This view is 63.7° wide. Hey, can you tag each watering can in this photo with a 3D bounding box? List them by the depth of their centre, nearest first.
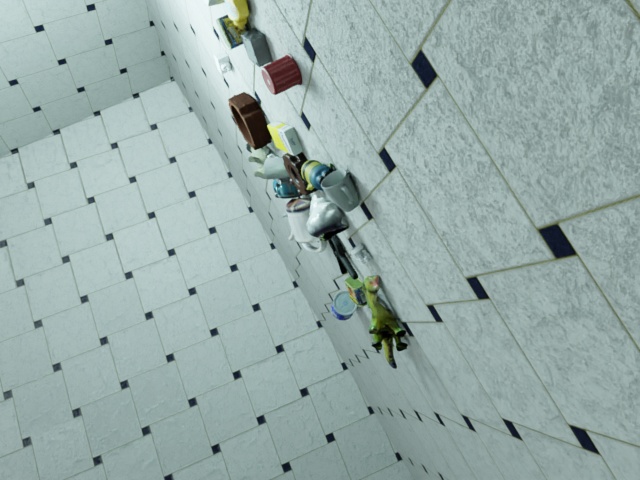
[{"bbox_3d":[-0.077,-0.060,2.034,0.349,0.105,0.222,14,124,61],"label":"watering can"}]

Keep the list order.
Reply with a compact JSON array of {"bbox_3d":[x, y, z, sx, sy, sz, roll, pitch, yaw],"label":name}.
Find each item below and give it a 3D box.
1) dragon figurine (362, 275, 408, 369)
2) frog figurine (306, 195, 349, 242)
[{"bbox_3d":[0.207,0.265,1.792,0.400,0.122,0.248,78,177,-49],"label":"dragon figurine"},{"bbox_3d":[0.005,-0.086,1.709,0.135,0.123,0.161,-42,65,44],"label":"frog figurine"}]
